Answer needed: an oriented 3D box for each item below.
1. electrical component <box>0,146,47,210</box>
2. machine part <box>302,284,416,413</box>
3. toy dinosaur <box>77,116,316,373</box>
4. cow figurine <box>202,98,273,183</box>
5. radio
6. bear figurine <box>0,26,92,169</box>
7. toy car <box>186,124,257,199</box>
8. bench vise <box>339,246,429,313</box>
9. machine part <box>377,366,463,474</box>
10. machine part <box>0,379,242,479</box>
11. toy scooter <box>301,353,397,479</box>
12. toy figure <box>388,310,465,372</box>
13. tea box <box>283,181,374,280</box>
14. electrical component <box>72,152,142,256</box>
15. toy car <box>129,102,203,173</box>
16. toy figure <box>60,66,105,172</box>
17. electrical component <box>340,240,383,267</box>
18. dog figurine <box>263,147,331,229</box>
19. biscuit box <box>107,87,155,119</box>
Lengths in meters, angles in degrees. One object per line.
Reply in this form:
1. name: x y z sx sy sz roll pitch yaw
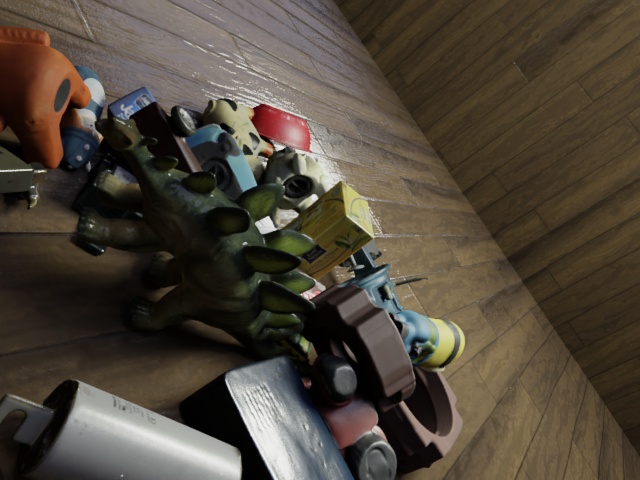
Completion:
1. electrical component: -0.323 -0.059 0.522 0.078 0.045 0.102 27 19 11
2. machine part: 0.045 0.142 0.703 0.056 0.179 0.179 -28 80 -26
3. toy dinosaur: -0.104 0.043 0.584 0.470 0.199 0.105 75 14 -53
4. cow figurine: -0.148 -0.166 0.916 0.127 0.085 0.195 17 39 -49
5. radio: -0.040 0.245 0.581 0.229 0.073 0.131 61 25 13
6. bear figurine: -0.358 -0.170 0.550 0.196 0.132 0.120 17 73 -9
7. toy car: -0.147 -0.089 0.802 0.161 0.109 0.103 58 6 -11
8. bench vise: 0.079 0.056 0.974 0.223 0.129 0.240 -25 89 -59
9. machine part: 0.129 0.247 0.858 0.201 0.087 0.201 58 26 11
10. machine part: -0.153 0.183 0.454 0.243 0.079 0.079 38 29 -30
11. toy scooter: 0.021 0.227 0.681 0.075 0.135 0.183 -23 94 -30
12. toy figure: 0.156 0.153 0.819 0.180 0.089 0.082 30 38 -46
13. tea box: -0.002 -0.003 0.855 0.068 0.169 0.098 38 30 -30
14. electrical component: -0.244 -0.040 0.626 0.074 0.048 0.119 40 26 -27
15. toy car: -0.163 -0.068 0.652 0.202 0.089 0.053 62 15 -4
16. toy figure: -0.299 -0.153 0.668 0.064 0.058 0.154 12 47 -36
17. electrical component: 0.058 -0.004 1.098 0.134 0.058 0.115 4 52 -60
18. dog figurine: -0.054 -0.123 0.930 0.121 0.172 0.191 7 46 -22
19. biscuit box: -0.200 -0.097 0.710 0.202 0.059 0.063 57 -19 -7
